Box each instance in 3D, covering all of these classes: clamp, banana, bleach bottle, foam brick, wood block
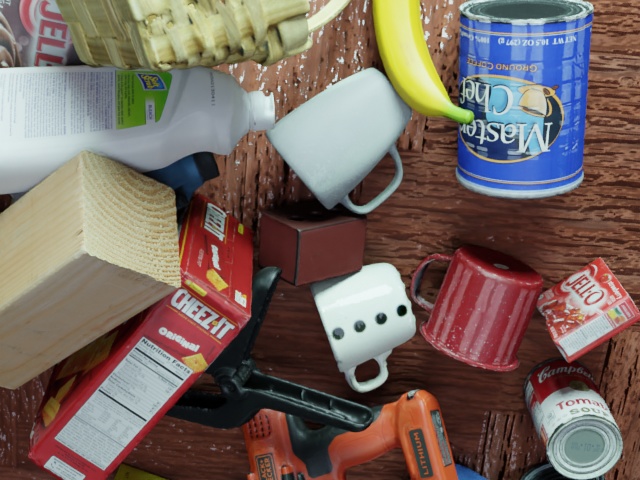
[{"bbox_3d":[-0.063,0.125,0.933,0.210,0.036,0.164,-29,103,37],"label":"clamp"},{"bbox_3d":[0.073,-0.180,0.833,0.070,0.037,0.198,-12,90,26],"label":"banana"},{"bbox_3d":[-0.160,-0.086,0.816,0.250,0.102,0.068,-3,153,-6],"label":"bleach bottle"},{"bbox_3d":[-0.006,0.001,0.899,0.078,0.053,0.051,-13,116,-40],"label":"foam brick"},{"bbox_3d":[-0.209,0.029,0.819,0.206,0.091,0.090,-30,143,32],"label":"wood block"}]

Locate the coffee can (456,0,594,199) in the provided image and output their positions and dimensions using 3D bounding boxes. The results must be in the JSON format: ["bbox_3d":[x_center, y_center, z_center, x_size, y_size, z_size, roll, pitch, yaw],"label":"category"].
[{"bbox_3d":[0.160,-0.115,0.846,0.103,0.103,0.140,-2,113,-1],"label":"coffee can"}]

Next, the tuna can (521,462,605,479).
[{"bbox_3d":[0.230,0.245,1.010,0.086,0.086,0.034,-16,111,5],"label":"tuna can"}]

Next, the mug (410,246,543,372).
[{"bbox_3d":[0.133,0.052,0.933,0.117,0.093,0.081,27,109,27],"label":"mug"}]

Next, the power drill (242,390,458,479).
[{"bbox_3d":[0.027,0.219,0.957,0.188,0.057,0.184,-15,82,16],"label":"power drill"}]

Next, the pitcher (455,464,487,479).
[{"bbox_3d":[0.082,0.336,1.018,0.145,0.149,0.243,27,106,-12],"label":"pitcher"}]

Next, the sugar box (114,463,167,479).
[{"bbox_3d":[-0.118,0.280,1.013,0.176,0.093,0.048,20,111,-10],"label":"sugar box"}]

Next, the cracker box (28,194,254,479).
[{"bbox_3d":[-0.147,0.082,0.889,0.072,0.164,0.214,36,108,-17],"label":"cracker box"}]

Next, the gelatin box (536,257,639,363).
[{"bbox_3d":[0.231,0.059,0.929,0.073,0.089,0.030,-33,108,12],"label":"gelatin box"}]

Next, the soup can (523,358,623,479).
[{"bbox_3d":[0.227,0.161,0.965,0.068,0.102,0.068,0,113,-1],"label":"soup can"}]

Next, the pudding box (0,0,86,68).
[{"bbox_3d":[-0.225,-0.152,0.855,0.090,0.039,0.114,17,112,-10],"label":"pudding box"}]
